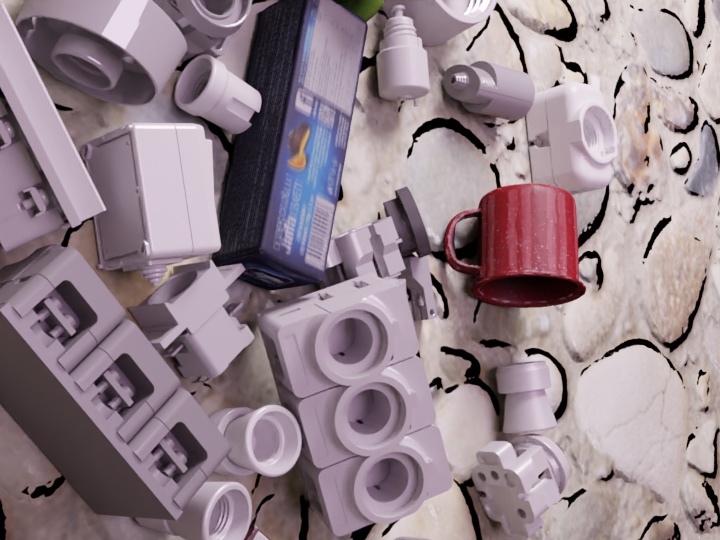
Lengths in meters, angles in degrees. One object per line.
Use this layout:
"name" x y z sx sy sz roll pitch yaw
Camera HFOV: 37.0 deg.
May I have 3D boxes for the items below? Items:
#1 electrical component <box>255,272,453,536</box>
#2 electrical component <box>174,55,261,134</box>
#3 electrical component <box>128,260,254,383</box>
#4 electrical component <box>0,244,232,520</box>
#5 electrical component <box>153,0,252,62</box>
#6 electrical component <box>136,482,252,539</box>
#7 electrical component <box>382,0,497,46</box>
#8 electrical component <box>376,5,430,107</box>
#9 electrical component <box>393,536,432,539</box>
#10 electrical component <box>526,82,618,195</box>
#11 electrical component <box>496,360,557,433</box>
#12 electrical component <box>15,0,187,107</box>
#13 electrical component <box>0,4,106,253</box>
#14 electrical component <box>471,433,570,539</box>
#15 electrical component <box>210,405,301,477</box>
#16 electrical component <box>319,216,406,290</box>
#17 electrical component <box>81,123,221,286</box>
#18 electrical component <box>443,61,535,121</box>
"electrical component" -0.002 0.089 0.721 0.089 0.062 0.150 -19 105 -18
"electrical component" -0.095 -0.117 0.723 0.046 0.040 0.040 28 65 -42
"electrical component" -0.104 0.034 0.686 0.081 0.042 0.063 -47 115 -36
"electrical component" -0.151 0.064 0.604 0.150 0.089 0.061 56 51 -20
"electrical component" -0.109 -0.176 0.708 0.078 0.057 0.058 38 59 -32
"electrical component" -0.104 0.144 0.650 0.044 0.065 0.044 -13 105 -56
"electrical component" 0.068 -0.244 0.879 0.108 0.060 0.108 9 76 -41
"electrical component" 0.033 -0.169 0.848 0.040 0.040 0.078 2 81 -42
"electrical component" 0.038 0.248 0.770 0.059 0.054 0.095 46 55 -27
"electrical component" 0.192 -0.118 0.971 0.054 0.059 0.095 0 82 -42
"electrical component" 0.138 0.105 0.892 0.045 0.045 0.055 -4 85 -43
"electrical component" -0.152 -0.144 0.638 0.099 0.099 0.064 34 67 -34
"electrical component" -0.199 -0.076 0.599 0.063 0.079 0.121 -27 102 -12
"electrical component" 0.132 0.168 0.868 0.057 0.058 0.078 -29 102 -39
"electrical component" -0.072 0.110 0.692 0.045 0.055 0.045 9 77 -41
"electrical component" 0.000 0.000 0.777 0.078 0.058 0.057 -24 96 -42
"electrical component" -0.125 -0.039 0.665 0.061 0.062 0.096 -7 87 -43
"electrical component" 0.106 -0.153 0.909 0.081 0.043 0.043 4 80 -42
